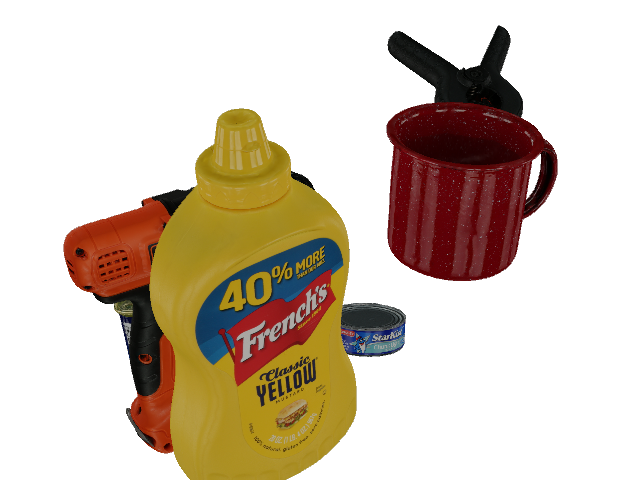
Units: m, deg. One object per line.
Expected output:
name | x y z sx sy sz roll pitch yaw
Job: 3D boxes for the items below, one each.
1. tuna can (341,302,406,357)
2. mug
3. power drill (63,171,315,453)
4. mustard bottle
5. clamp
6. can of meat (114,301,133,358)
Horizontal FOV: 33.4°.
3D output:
tuna can | 0.050 0.097 1.167 0.086 0.034 0.086 1 15 0
mug | 0.094 -0.031 0.655 0.117 0.081 0.093 -13 34 -25
power drill | -0.082 0.049 0.772 0.184 0.188 0.057 -17 28 -22
mustard bottle | -0.030 0.027 0.496 0.096 0.192 0.058 -22 39 -26
clamp | 0.127 -0.143 0.977 0.120 0.039 0.171 -3 44 -1
can of meat | -0.147 0.078 1.005 0.057 0.084 0.102 0 26 14
